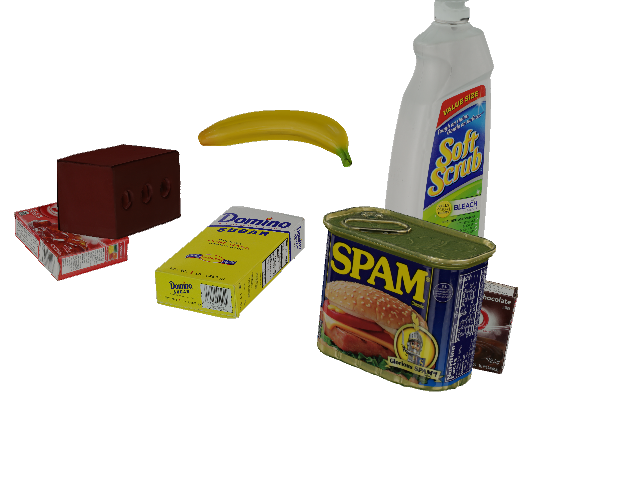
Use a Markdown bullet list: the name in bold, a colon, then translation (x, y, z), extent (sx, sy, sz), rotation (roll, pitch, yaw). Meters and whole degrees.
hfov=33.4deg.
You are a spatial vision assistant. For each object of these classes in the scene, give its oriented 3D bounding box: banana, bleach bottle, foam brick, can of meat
- **banana**: translation (-0.048, -0.131, 1.287), extent (0.198, 0.037, 0.069), rotation (8, 39, 18)
- **bleach bottle**: translation (0.106, -0.093, 0.973), extent (0.102, 0.251, 0.068), rotation (-10, 24, -26)
- **foam brick**: translation (-0.143, -0.036, 0.762), extent (0.051, 0.053, 0.078), rotation (10, 18, 27)
- **can of meat**: translation (0.047, 0.034, 0.633), extent (0.102, 0.084, 0.057), rotation (19, 22, 36)

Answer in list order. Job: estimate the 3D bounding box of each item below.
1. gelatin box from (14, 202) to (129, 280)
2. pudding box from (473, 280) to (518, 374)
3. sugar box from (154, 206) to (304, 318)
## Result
- **gelatin box**: translation (-0.233, -0.004, 0.994), extent (0.073, 0.030, 0.089), rotation (-17, 40, -36)
- **pudding box**: translation (0.145, 0.083, 1.124), extent (0.113, 0.090, 0.039), rotation (10, 22, 10)
- **sugar box**: translation (-0.092, 0.018, 1.135), extent (0.093, 0.048, 0.176), rotation (10, 30, 19)
